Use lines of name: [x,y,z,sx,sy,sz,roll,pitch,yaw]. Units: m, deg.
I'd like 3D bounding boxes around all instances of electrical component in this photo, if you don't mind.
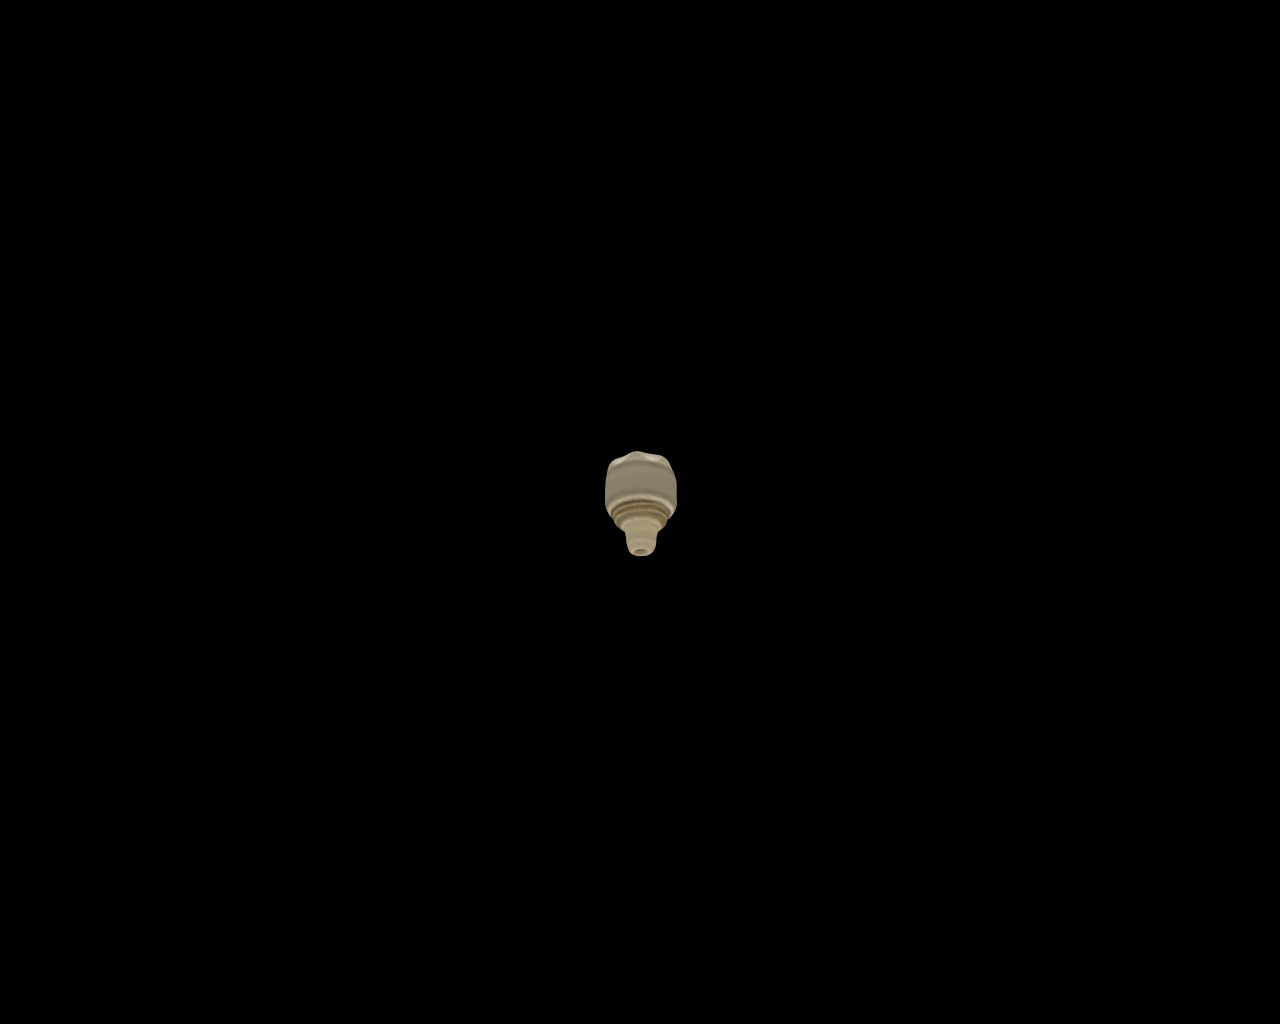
electrical component: [0.001,-0.003,0.650,0.043,0.062,0.043,0,-27,0]
